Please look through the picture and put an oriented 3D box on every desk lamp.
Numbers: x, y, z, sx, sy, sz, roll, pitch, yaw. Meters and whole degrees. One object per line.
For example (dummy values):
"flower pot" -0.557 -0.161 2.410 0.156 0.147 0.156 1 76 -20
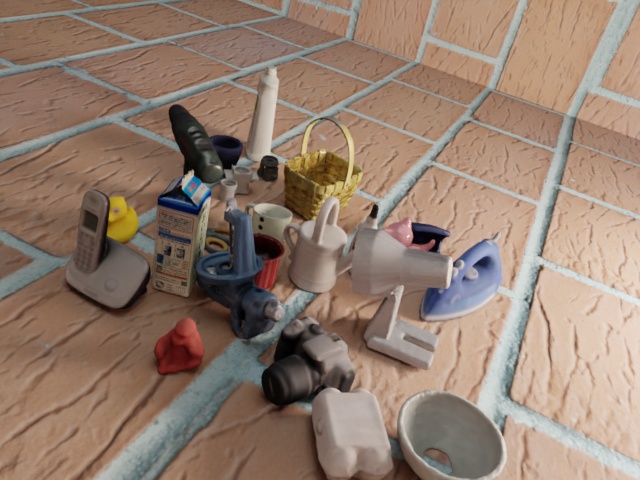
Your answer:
"desk lamp" 0.143 0.097 1.040 0.203 0.213 0.118 21 33 10

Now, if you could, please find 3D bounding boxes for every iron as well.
"iron" 0.306 0.072 1.212 0.118 0.141 0.259 34 37 28

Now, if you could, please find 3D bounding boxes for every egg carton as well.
"egg carton" 0.043 0.285 0.845 0.107 0.069 0.150 5 34 -15

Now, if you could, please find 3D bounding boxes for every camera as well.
"camera" -0.030 0.196 0.922 0.137 0.101 0.142 -14 42 -38

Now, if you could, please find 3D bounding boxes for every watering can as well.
"watering can" 0.011 0.003 1.147 0.173 0.194 0.101 12 32 -4

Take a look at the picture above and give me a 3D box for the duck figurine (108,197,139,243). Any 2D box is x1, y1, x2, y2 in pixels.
"duck figurine" -0.409 -0.049 1.156 0.077 0.086 0.105 22 33 11

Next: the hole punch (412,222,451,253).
"hole punch" 0.243 -0.014 1.366 0.109 0.091 0.101 8 33 -10

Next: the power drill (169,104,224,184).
"power drill" -0.288 -0.163 1.266 0.076 0.208 0.228 -11 41 -35

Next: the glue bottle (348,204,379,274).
"glue bottle" 0.096 -0.001 1.209 0.037 0.173 0.078 0 35 -22

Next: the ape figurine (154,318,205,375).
"ape figurine" -0.217 0.162 0.905 0.077 0.092 0.076 21 33 10

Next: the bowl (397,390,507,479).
"bowl" 0.187 0.312 0.857 0.167 0.075 0.167 11 32 -7

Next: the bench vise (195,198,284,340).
"bench vise" -0.125 0.047 1.000 0.207 0.220 0.122 26 34 18

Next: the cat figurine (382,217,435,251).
"cat figurine" 0.195 0.007 1.288 0.128 0.118 0.067 15 32 1

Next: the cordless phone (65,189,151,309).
"cordless phone" -0.361 0.015 0.984 0.147 0.185 0.094 24 33 14

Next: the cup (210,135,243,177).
"cup" -0.252 -0.203 1.448 0.091 0.095 0.118 26 34 17
